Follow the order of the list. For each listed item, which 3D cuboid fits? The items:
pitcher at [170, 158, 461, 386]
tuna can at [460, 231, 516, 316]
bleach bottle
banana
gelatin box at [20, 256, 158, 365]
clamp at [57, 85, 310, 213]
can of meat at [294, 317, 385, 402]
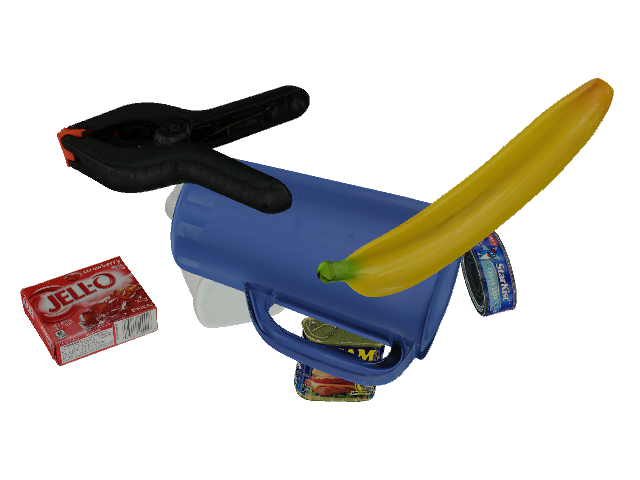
[{"bbox_3d":[-0.005,0.015,0.920,0.243,0.145,0.149,16,19,13],"label":"pitcher"},{"bbox_3d":[0.171,0.034,1.098,0.033,0.086,0.086,-15,1,-4],"label":"tuna can"},{"bbox_3d":[-0.121,-0.001,1.157,0.102,0.068,0.251,-8,30,-21],"label":"bleach bottle"},{"bbox_3d":[0.088,-0.021,0.622,0.198,0.037,0.069,-36,-13,-3],"label":"banana"},{"bbox_3d":[-0.187,0.055,0.862,0.089,0.030,0.073,-19,44,-26],"label":"gelatin box"},{"bbox_3d":[-0.088,-0.070,0.724,0.171,0.039,0.120,8,39,12],"label":"clamp"},{"bbox_3d":[0.022,0.142,1.263,0.102,0.084,0.057,4,24,-14],"label":"can of meat"}]
